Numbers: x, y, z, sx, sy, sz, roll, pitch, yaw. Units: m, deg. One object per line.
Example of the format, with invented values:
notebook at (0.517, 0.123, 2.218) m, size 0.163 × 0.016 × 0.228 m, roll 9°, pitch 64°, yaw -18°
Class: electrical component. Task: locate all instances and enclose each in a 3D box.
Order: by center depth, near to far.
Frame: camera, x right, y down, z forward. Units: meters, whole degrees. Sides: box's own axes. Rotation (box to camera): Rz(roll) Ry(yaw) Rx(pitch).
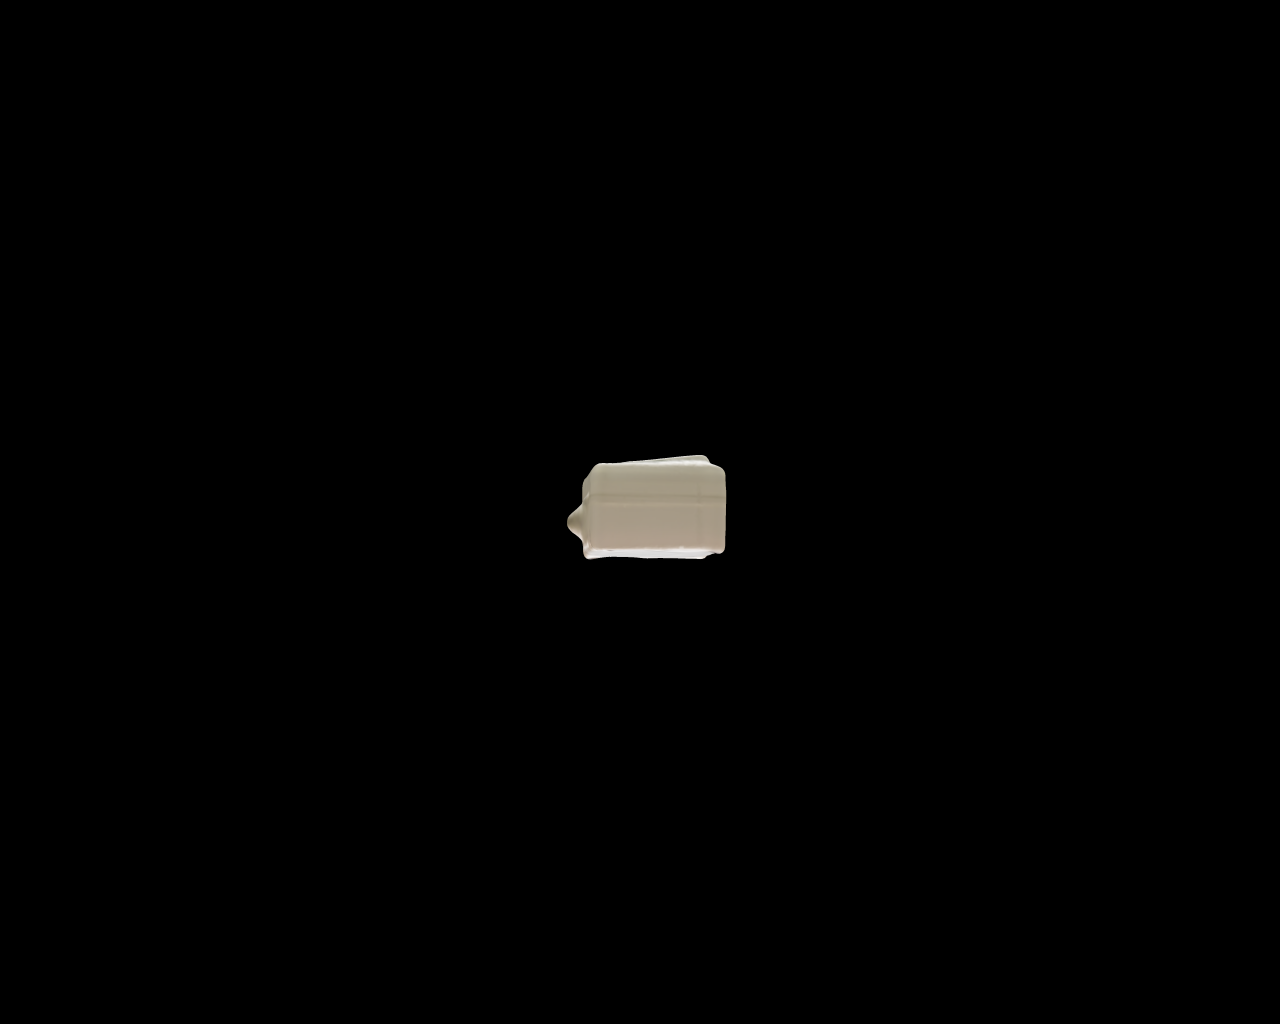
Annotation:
electrical component at (0.001, -0.003, 0.650) m, size 0.096 × 0.061 × 0.061 m, roll 1°, pitch -7°, yaw -9°
